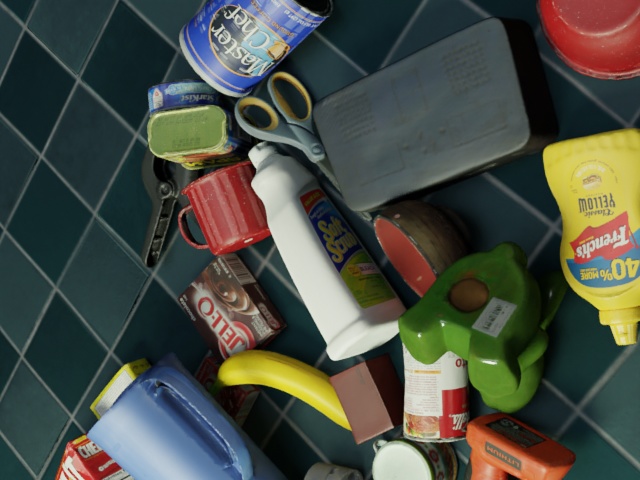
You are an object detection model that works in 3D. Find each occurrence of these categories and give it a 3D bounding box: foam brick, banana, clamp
[{"bbox_3d":[0.056,0.167,1.130,0.053,0.051,0.078,-29,77,31],"label":"foam brick"},{"bbox_3d":[-0.035,0.161,1.183,0.198,0.037,0.070,12,125,23],"label":"banana"},{"bbox_3d":[-0.165,-0.055,1.273,0.120,0.039,0.171,-4,89,22],"label":"clamp"}]

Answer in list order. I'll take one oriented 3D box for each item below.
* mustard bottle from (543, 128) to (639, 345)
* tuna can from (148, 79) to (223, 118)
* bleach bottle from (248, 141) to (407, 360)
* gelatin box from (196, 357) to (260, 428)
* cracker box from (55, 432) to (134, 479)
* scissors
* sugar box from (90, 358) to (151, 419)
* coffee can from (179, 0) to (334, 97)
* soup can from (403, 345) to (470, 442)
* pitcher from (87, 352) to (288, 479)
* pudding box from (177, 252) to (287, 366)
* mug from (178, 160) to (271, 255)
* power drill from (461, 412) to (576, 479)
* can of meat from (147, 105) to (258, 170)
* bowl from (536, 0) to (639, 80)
[{"bbox_3d":[0.264,-0.001,0.970,0.096,0.058,0.191,-9,89,33],"label":"mustard bottle"},{"bbox_3d":[-0.155,-0.161,1.229,0.086,0.085,0.034,-7,87,35],"label":"tuna can"},{"bbox_3d":[-0.007,0.001,1.129,0.068,0.102,0.251,-44,69,33],"label":"bleach bottle"},{"bbox_3d":[-0.121,0.193,1.265,0.073,0.030,0.089,38,113,27],"label":"gelatin box"},{"bbox_3d":[-0.244,0.356,1.309,0.214,0.071,0.164,50,139,20],"label":"cracker box"},{"bbox_3d":[-0.025,-0.095,1.143,0.016,0.096,0.202,107,143,-62],"label":"scissors"},{"bbox_3d":[-0.202,0.243,1.317,0.176,0.048,0.093,50,118,17],"label":"sugar box"},{"bbox_3d":[-0.069,-0.237,1.154,0.140,0.102,0.103,-39,72,30],"label":"coffee can"},{"bbox_3d":[0.117,0.146,1.077,0.069,0.068,0.102,0,93,34],"label":"soup can"},{"bbox_3d":[-0.127,0.247,1.181,0.243,0.149,0.145,44,96,3],"label":"pitcher"},{"bbox_3d":[-0.103,0.084,1.239,0.090,0.039,0.113,-45,70,28],"label":"pudding box"},{"bbox_3d":[-0.108,-0.029,1.202,0.117,0.093,0.081,-25,85,20],"label":"mug"},{"bbox_3d":[0.184,0.277,1.028,0.185,0.057,0.188,27,113,38],"label":"power drill"},{"bbox_3d":[-0.132,-0.117,1.202,0.102,0.083,0.057,-5,84,19],"label":"can of meat"},{"bbox_3d":[0.260,-0.227,0.958,0.162,0.055,0.162,3,95,34],"label":"bowl"}]
